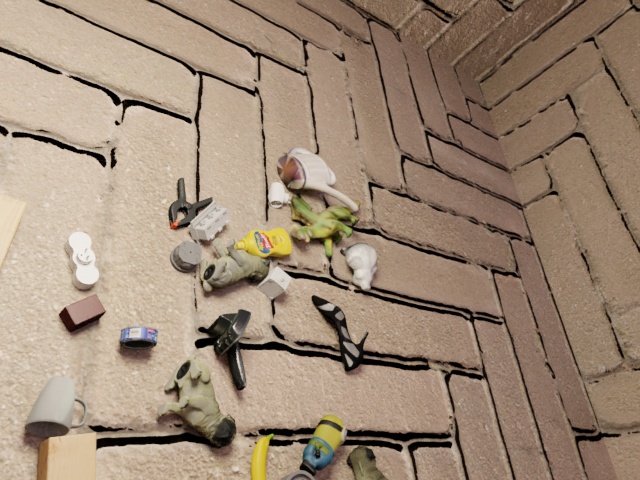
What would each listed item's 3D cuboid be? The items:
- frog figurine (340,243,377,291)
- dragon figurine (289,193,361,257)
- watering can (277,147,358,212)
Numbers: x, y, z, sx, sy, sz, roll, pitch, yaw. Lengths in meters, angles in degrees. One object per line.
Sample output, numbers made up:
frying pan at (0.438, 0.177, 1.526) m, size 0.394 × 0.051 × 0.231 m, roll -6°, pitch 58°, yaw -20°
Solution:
frog figurine at (0.152, 0.093, 1.819) m, size 0.135 × 0.121 × 0.163 m, roll 37°, pitch 29°, yaw -45°
dragon figurine at (0.006, -0.093, 1.838) m, size 0.242 × 0.120 × 0.419 m, roll 36°, pitch 35°, yaw -7°
watering can at (-0.019, -0.223, 1.868) m, size 0.225 × 0.102 × 0.353 m, roll -10°, pitch 52°, yaw -45°
